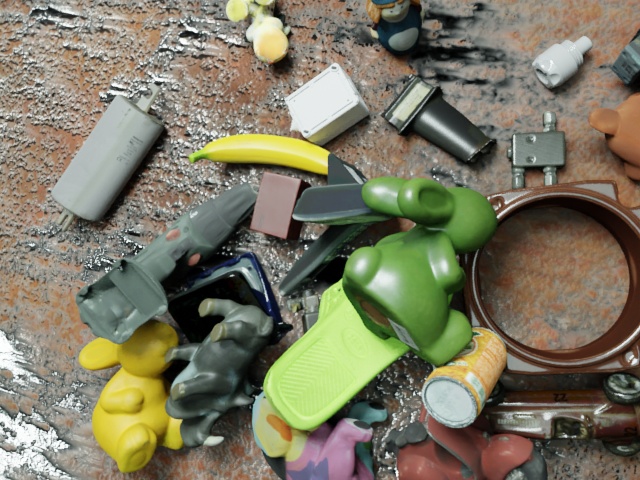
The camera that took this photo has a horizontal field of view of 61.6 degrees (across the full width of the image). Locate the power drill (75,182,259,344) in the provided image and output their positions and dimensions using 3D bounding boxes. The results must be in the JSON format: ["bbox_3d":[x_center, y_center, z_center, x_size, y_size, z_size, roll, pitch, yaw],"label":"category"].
[{"bbox_3d":[-0.183,0.021,0.647,0.232,0.207,0.086,-34,107,19],"label":"power drill"}]

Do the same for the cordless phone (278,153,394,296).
[{"bbox_3d":[-0.001,-0.002,0.630,0.089,0.146,0.184,45,102,12],"label":"cordless phone"}]

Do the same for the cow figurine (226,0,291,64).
[{"bbox_3d":[-0.087,-0.313,0.714,0.068,0.098,0.167,-18,100,7],"label":"cow figurine"}]

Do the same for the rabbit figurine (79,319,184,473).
[{"bbox_3d":[-0.225,0.173,0.688,0.163,0.122,0.173,31,115,36],"label":"rabbit figurine"}]

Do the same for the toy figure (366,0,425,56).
[{"bbox_3d":[0.088,-0.268,0.623,0.058,0.154,0.064,43,96,16],"label":"toy figure"}]

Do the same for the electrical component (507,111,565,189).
[{"bbox_3d":[0.254,-0.104,0.634,0.063,0.021,0.094,1,86,15],"label":"electrical component"}]

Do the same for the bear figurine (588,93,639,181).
[{"bbox_3d":[0.380,-0.070,0.563,0.196,0.120,0.131,37,140,39],"label":"bear figurine"}]

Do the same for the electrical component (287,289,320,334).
[{"bbox_3d":[-0.013,0.112,0.652,0.045,0.078,0.102,-8,87,-10],"label":"electrical component"}]

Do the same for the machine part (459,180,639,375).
[{"bbox_3d":[0.257,0.041,0.588,0.202,0.087,0.201,-6,84,16],"label":"machine part"}]

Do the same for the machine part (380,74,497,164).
[{"bbox_3d":[0.147,-0.142,0.658,0.139,0.039,0.084,37,87,16],"label":"machine part"}]

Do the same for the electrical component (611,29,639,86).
[{"bbox_3d":[0.380,-0.221,0.563,0.134,0.115,0.058,-37,75,7],"label":"electrical component"}]

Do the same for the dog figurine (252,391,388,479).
[{"bbox_3d":[-0.003,0.295,0.625,0.192,0.108,0.219,10,91,14],"label":"dog figurine"}]

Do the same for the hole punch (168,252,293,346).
[{"bbox_3d":[-0.116,0.087,0.691,0.142,0.092,0.115,-24,109,9],"label":"hole punch"}]

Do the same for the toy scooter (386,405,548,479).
[{"bbox_3d":[0.132,0.219,0.571,0.135,0.075,0.184,46,135,-4],"label":"toy scooter"}]

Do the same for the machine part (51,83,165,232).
[{"bbox_3d":[-0.294,-0.113,0.750,0.079,0.079,0.243,39,95,14],"label":"machine part"}]

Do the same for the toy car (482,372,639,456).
[{"bbox_3d":[0.250,0.191,0.577,0.202,0.053,0.089,-5,120,13],"label":"toy car"}]

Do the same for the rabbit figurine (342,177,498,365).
[{"bbox_3d":[0.100,0.005,0.532,0.170,0.121,0.159,-46,115,-18],"label":"rabbit figurine"}]

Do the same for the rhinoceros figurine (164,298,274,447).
[{"bbox_3d":[-0.122,0.157,0.633,0.190,0.112,0.073,-61,38,12],"label":"rhinoceros figurine"}]
